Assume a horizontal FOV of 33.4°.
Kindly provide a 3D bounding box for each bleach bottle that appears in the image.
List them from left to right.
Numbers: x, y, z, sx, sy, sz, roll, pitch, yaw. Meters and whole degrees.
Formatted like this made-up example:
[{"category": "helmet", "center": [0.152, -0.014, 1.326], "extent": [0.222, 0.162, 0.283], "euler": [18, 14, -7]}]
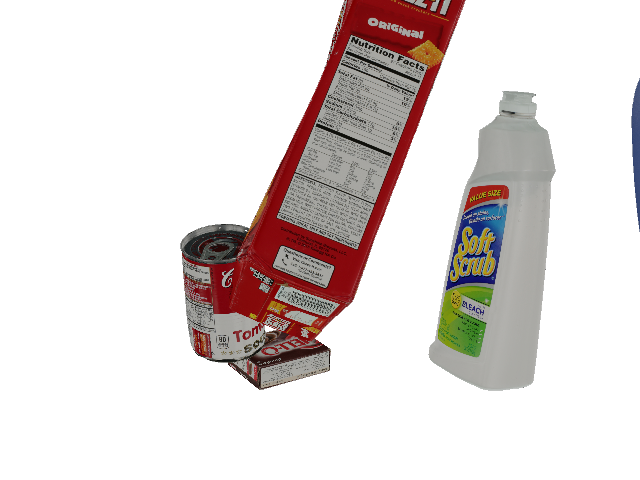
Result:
[{"category": "bleach bottle", "center": [0.153, -0.003, 0.926], "extent": [0.068, 0.251, 0.103], "euler": [-3, 15, -28]}]

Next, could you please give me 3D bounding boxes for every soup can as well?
[{"category": "soup can", "center": [-0.083, 0.046, 0.924], "extent": [0.068, 0.102, 0.068], "euler": [-2, 27, 1]}]

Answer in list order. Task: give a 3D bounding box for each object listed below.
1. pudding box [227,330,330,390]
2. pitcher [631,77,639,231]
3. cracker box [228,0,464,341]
[{"category": "pudding box", "center": [-0.056, 0.155, 1.424], "extent": [0.113, 0.039, 0.090], "euler": [-14, 23, -30]}, {"category": "pitcher", "center": [0.254, -0.018, 0.602], "extent": [0.149, 0.243, 0.144], "euler": [-1, 22, 17]}, {"category": "cracker box", "center": [0.012, -0.054, 0.676], "extent": [0.072, 0.213, 0.164], "euler": [22, -14, -2]}]
